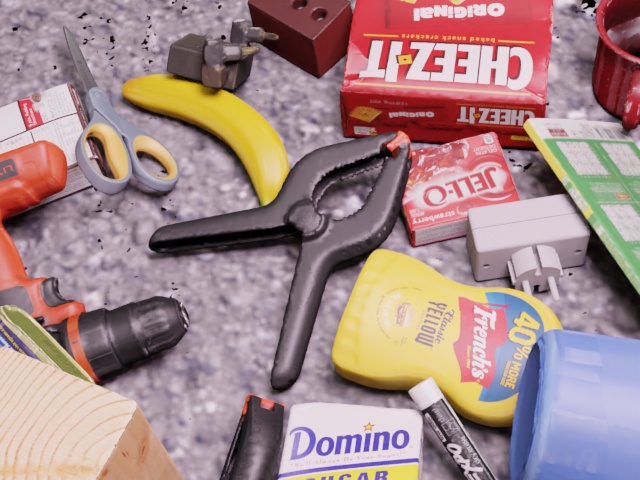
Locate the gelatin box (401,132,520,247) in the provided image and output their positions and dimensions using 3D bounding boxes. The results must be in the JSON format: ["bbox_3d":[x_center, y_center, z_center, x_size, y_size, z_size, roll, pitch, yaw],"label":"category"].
[{"bbox_3d":[0.105,-0.040,0.833,0.089,0.030,0.073,-13,58,-1],"label":"gelatin box"}]

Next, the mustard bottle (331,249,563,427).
[{"bbox_3d":[0.111,0.077,0.744,0.192,0.058,0.096,17,68,16],"label":"mustard bottle"}]

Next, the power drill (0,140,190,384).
[{"bbox_3d":[-0.204,0.023,0.794,0.184,0.057,0.188,-19,71,-1],"label":"power drill"}]

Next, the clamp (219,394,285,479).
[{"bbox_3d":[-0.051,0.170,0.679,0.039,0.120,0.171,22,57,-14],"label":"clamp"}]

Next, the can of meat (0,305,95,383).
[{"bbox_3d":[-0.206,0.106,0.717,0.102,0.057,0.084,44,89,6],"label":"can of meat"}]

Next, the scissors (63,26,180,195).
[{"bbox_3d":[-0.169,-0.107,0.898,0.096,0.016,0.202,17,39,-29],"label":"scissors"}]

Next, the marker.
[{"bbox_3d":[0.099,0.146,0.704,0.020,0.020,0.121,-32,83,-13],"label":"marker"}]

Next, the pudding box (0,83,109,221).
[{"bbox_3d":[-0.244,-0.072,0.891,0.113,0.039,0.090,-23,62,-4],"label":"pudding box"}]

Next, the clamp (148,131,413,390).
[{"bbox_3d":[-0.005,0.001,0.803,0.210,0.036,0.165,-35,67,-4],"label":"clamp"}]

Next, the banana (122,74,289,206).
[{"bbox_3d":[-0.085,-0.091,0.884,0.069,0.037,0.198,-38,62,-16],"label":"banana"}]

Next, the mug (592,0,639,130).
[{"bbox_3d":[0.258,-0.138,0.844,0.093,0.081,0.117,13,60,14],"label":"mug"}]

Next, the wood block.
[{"bbox_3d":[-0.143,0.159,0.638,0.091,0.206,0.090,20,63,17],"label":"wood block"}]

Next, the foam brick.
[{"bbox_3d":[-0.015,-0.189,0.926,0.078,0.051,0.053,33,68,23],"label":"foam brick"}]

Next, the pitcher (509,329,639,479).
[{"bbox_3d":[0.245,0.116,0.637,0.243,0.145,0.149,11,60,4],"label":"pitcher"}]

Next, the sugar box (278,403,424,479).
[{"bbox_3d":[0.015,0.185,0.674,0.093,0.048,0.176,2,46,8],"label":"sugar box"}]

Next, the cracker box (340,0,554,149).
[{"bbox_3d":[0.112,-0.186,0.898,0.164,0.072,0.213,4,60,10],"label":"cracker box"}]
